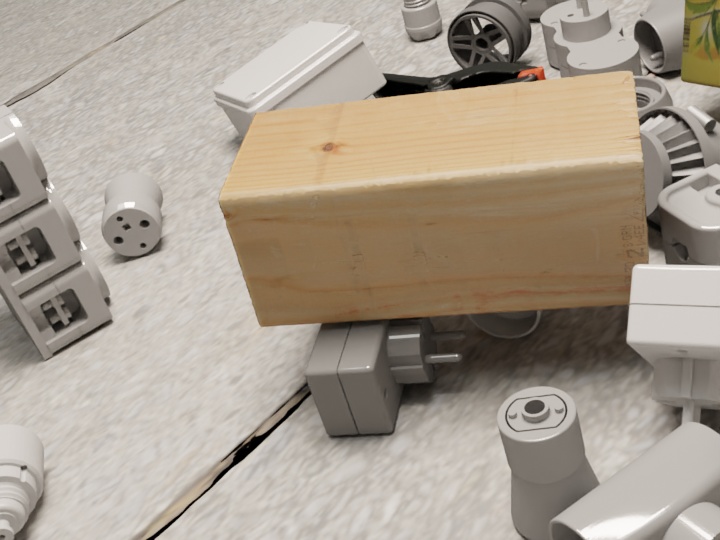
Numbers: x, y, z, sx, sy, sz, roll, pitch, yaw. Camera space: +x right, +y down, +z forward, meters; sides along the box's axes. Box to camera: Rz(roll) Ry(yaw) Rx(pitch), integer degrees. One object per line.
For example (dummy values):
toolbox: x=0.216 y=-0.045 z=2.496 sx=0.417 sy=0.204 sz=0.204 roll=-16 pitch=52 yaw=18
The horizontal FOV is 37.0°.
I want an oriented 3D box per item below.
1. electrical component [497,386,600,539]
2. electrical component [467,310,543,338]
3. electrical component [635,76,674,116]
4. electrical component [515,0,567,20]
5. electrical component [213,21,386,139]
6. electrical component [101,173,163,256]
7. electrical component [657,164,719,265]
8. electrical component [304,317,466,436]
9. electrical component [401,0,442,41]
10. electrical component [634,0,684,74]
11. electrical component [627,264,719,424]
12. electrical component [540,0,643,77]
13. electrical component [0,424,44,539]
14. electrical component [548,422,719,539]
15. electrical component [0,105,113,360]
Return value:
electrical component: x=0.083 y=0.085 z=0.478 sx=0.044 sy=0.065 sz=0.044 roll=-13 pitch=33 yaw=8
electrical component: x=0.092 y=-0.003 z=0.624 sx=0.043 sy=0.043 sz=0.081 roll=0 pitch=37 yaw=26
electrical component: x=0.175 y=-0.089 z=0.699 sx=0.078 sy=0.057 sz=0.058 roll=6 pitch=40 yaw=33
electrical component: x=0.158 y=-0.268 z=0.976 sx=0.059 sy=0.053 sz=0.095 roll=6 pitch=40 yaw=33
electrical component: x=-0.051 y=-0.147 z=0.869 sx=0.109 sy=0.056 sz=0.109 roll=-38 pitch=25 yaw=-10
electrical component: x=-0.171 y=-0.042 z=0.810 sx=0.045 sy=0.045 sz=0.055 roll=-17 pitch=33 yaw=1
electrical component: x=0.214 y=-0.025 z=0.582 sx=0.095 sy=0.059 sz=0.053 roll=-25 pitch=33 yaw=-10
electrical component: x=0.020 y=0.044 z=0.588 sx=0.076 sy=0.047 sz=0.083 roll=-5 pitch=35 yaw=18
electrical component: x=0.053 y=-0.243 z=0.983 sx=0.035 sy=0.061 sz=0.035 roll=-13 pitch=33 yaw=8
electrical component: x=0.246 y=-0.190 z=0.826 sx=0.077 sy=0.044 sz=0.079 roll=-23 pitch=33 yaw=-8
electrical component: x=0.157 y=0.044 z=0.504 sx=0.047 sy=0.083 sz=0.075 roll=1 pitch=76 yaw=27
electrical component: x=0.174 y=-0.180 z=0.820 sx=0.052 sy=0.073 sz=0.138 roll=-16 pitch=33 yaw=4
electrical component: x=-0.194 y=0.118 z=0.587 sx=0.040 sy=0.040 sz=0.078 roll=-20 pitch=33 yaw=-3
electrical component: x=0.132 y=0.109 z=0.438 sx=0.077 sy=0.044 sz=0.079 roll=-31 pitch=35 yaw=-18
electrical component: x=-0.229 y=-0.029 z=0.721 sx=0.062 sy=0.150 sz=0.089 roll=-32 pitch=35 yaw=-18
